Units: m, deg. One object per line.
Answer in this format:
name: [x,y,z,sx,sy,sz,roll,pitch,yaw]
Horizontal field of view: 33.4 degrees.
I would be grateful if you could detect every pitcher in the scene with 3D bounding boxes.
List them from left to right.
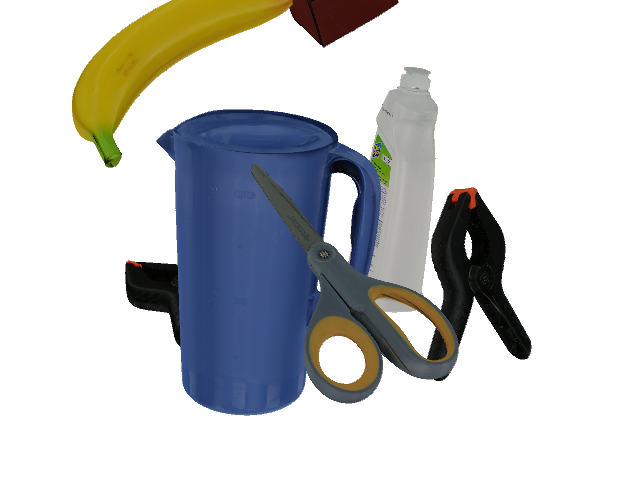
pitcher: [-0.049,0.020,0.889,0.144,0.243,0.149,-9,24,-30]

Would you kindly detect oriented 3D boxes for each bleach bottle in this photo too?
bleach bottle: [0.086,-0.057,1.139,0.068,0.251,0.103,-1,23,-24]

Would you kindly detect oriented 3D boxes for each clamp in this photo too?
clamp: [-0.137,0.057,1.079,0.210,0.036,0.164,12,20,36]
clamp: [0.129,0.042,0.956,0.120,0.171,0.039,-19,7,-40]

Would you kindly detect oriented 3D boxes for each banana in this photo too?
banana: [-0.098,-0.118,0.686,0.070,0.197,0.037,34,-33,9]

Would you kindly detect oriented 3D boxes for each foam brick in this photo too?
foam brick: [0.015,-0.205,0.867,0.078,0.053,0.051,-32,-39,-10]

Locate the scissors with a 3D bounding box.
scissors: [-0.007,0.026,0.643,0.096,0.016,0.202,-36,56,-28]
